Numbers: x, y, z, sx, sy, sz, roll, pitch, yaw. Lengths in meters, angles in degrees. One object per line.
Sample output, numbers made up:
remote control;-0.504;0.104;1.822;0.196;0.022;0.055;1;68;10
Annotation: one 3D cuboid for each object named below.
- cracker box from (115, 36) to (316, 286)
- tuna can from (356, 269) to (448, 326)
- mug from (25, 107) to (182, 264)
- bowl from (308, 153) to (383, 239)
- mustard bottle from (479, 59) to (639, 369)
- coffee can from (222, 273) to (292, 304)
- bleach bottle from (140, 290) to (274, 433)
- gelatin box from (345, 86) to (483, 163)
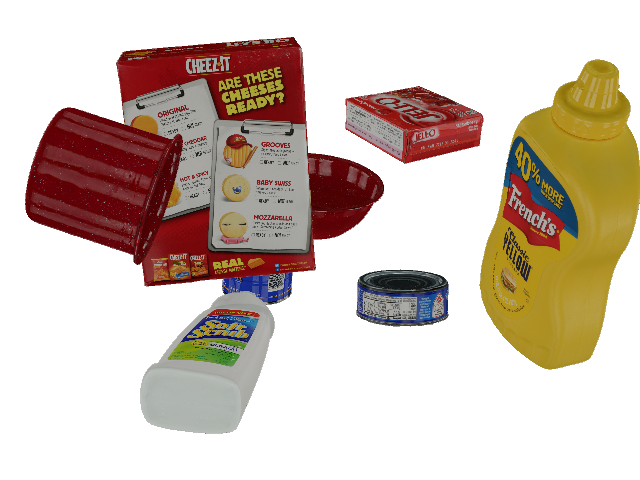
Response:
cracker box;-0.093;-0.073;0.990;0.164;0.214;0.072;-5;20;-5
tuna can;0.076;0.052;0.991;0.086;0.034;0.086;0;12;0
mug;-0.145;-0.044;0.729;0.081;0.093;0.117;18;20;-1
bowl;-0.010;-0.046;1.223;0.162;0.055;0.162;5;27;-3
mustard bottle;0.143;-0.020;0.626;0.058;0.192;0.096;-10;44;-16
coffee can;-0.087;0.007;1.518;0.103;0.140;0.103;4;24;-2
bleach bottle;-0.108;0.112;1.122;0.102;0.068;0.250;7;20;4
gelatin box;0.073;-0.094;0.843;0.073;0.030;0.089;-14;29;-27
